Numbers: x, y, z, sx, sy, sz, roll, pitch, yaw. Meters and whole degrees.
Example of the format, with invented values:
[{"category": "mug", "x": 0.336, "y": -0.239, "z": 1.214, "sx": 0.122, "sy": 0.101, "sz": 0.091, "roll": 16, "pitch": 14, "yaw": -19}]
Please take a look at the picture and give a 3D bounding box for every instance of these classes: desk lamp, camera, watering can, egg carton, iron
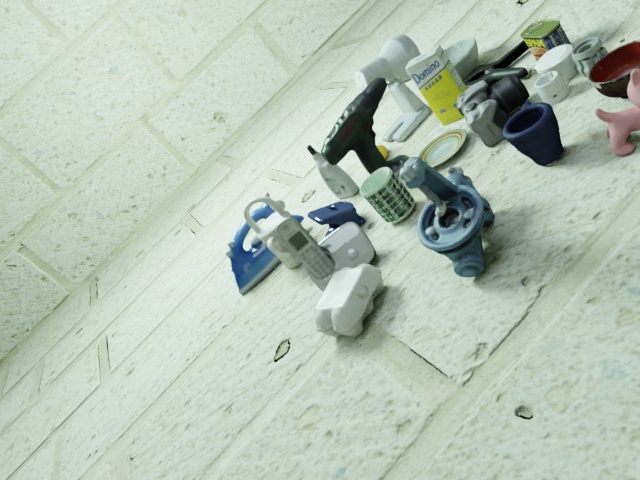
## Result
[{"category": "desk lamp", "x": 0.202, "y": -0.407, "z": 1.528, "sx": 0.203, "sy": 0.214, "sz": 0.117, "roll": -49, "pitch": 24, "yaw": -12}, {"category": "camera", "x": 0.368, "y": -0.290, "z": 1.210, "sx": 0.136, "sy": 0.101, "sz": 0.143, "roll": -35, "pitch": 25, "yaw": 19}, {"category": "watering can", "x": -0.108, "y": -0.033, "z": 1.408, "sx": 0.101, "sy": 0.194, "sz": 0.172, "roll": -41, "pitch": 24, "yaw": 5}, {"category": "egg carton", "x": 0.055, "y": 0.112, "z": 1.064, "sx": 0.107, "sy": 0.069, "sz": 0.150, "roll": -14, "pitch": 37, "yaw": 48}, {"category": "iron", "x": -0.166, "y": 0.004, "z": 1.504, "sx": 0.258, "sy": 0.142, "sz": 0.118, "roll": -50, "pitch": 25, "yaw": -16}]

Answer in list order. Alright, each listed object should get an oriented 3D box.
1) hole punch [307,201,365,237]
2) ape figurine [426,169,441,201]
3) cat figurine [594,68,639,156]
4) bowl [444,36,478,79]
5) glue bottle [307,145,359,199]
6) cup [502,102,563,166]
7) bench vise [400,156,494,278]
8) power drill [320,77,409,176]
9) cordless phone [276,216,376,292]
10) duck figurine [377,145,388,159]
[{"category": "hole punch", "x": 0.036, "y": -0.055, "z": 1.350, "sx": 0.101, "sy": 0.091, "sz": 0.108, "roll": -45, "pitch": 24, "yaw": -5}, {"category": "ape figurine", "x": 0.232, "y": -0.101, "z": 1.117, "sx": 0.076, "sy": 0.092, "sz": 0.077, "roll": -46, "pitch": 24, "yaw": -8}, {"category": "cat figurine", "x": 0.484, "y": -0.210, "z": 0.869, "sx": 0.127, "sy": 0.118, "sz": 0.067, "roll": -29, "pitch": 27, "yaw": 30}, {"category": "bowl", "x": 0.364, "y": -0.467, "z": 1.550, "sx": 0.167, "sy": 0.075, "sz": 0.167, "roll": -34, "pitch": 25, "yaw": 19}, {"category": "glue bottle", "x": 0.024, "y": -0.180, "z": 1.475, "sx": 0.078, "sy": 0.173, "sz": 0.037, "roll": -7, "pitch": 42, "yaw": 53}, {"category": "cup", "x": 0.385, "y": -0.187, "z": 1.016, "sx": 0.091, "sy": 0.095, "sz": 0.118, "roll": -27, "pitch": 28, "yaw": 32}, {"category": "bench vise", "x": 0.197, "y": -0.066, "z": 0.950, "sx": 0.121, "sy": 0.220, "sz": 0.207, "roll": -35, "pitch": 25, "yaw": 18}, {"category": "power drill", "x": 0.123, "y": -0.242, "z": 1.380, "sx": 0.229, "sy": 0.209, "sz": 0.075, "roll": -43, "pitch": 24, "yaw": 0}, {"category": "cordless phone", "x": 0.011, "y": 0.004, "z": 1.170, "sx": 0.147, "sy": 0.185, "sz": 0.094, "roll": -40, "pitch": 24, "yaw": 7}, {"category": "duck figurine", "x": 0.128, "y": -0.245, "z": 1.531, "sx": 0.077, "sy": 0.086, "sz": 0.104, "roll": -41, "pitch": 24, "yaw": 5}]
